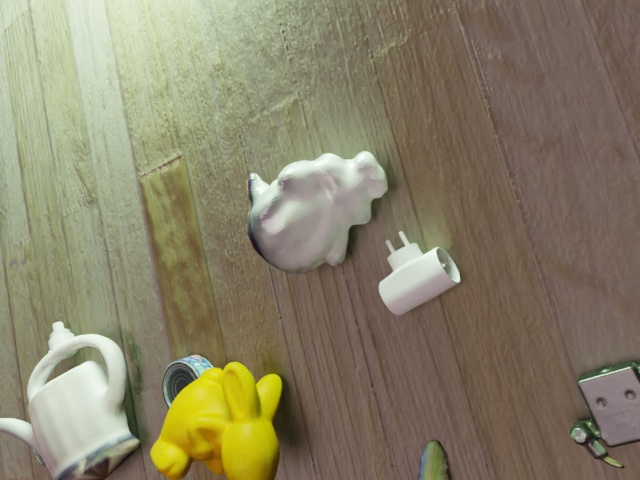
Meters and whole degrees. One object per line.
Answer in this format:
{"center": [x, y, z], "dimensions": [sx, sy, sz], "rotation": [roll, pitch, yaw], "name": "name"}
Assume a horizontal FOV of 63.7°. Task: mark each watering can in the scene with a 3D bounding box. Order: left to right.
{"center": [-0.423, 0.305, 0.839], "dimensions": [0.344, 0.104, 0.227], "rotation": [-38, 70, 17], "name": "watering can"}

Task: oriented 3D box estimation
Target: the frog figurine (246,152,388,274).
{"center": [0.002, -0.030, 0.587], "dimensions": [0.159, 0.125, 0.135], "rotation": [-10, 117, 23], "name": "frog figurine"}

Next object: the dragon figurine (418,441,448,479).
{"center": [0.183, 0.431, 0.482], "dimensions": [0.243, 0.121, 0.414], "rotation": [9, 78, 13], "name": "dragon figurine"}
